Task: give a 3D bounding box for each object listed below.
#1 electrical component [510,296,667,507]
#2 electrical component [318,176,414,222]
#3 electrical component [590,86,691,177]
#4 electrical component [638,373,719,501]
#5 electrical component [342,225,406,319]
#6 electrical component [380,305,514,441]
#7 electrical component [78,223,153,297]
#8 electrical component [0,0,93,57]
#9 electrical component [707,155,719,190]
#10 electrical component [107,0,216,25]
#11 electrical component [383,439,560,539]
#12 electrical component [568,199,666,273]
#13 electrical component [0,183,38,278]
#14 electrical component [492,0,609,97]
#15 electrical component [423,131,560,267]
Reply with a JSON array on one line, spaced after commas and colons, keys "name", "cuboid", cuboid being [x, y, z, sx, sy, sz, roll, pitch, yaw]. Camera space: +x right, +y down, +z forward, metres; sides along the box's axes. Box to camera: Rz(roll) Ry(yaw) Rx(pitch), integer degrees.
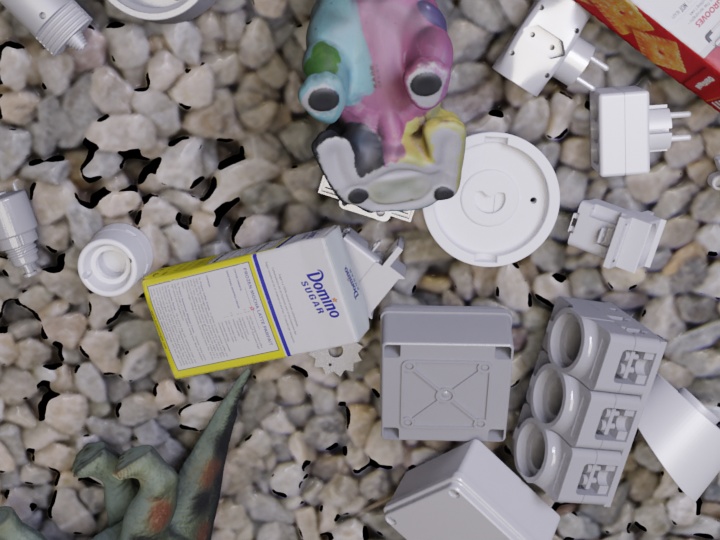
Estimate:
[{"name": "electrical component", "cuboid": [0.183, 0.107, 0.895, 0.062, 0.089, 0.150, 8, 107, -21]}, {"name": "electrical component", "cuboid": [0.009, -0.068, 0.875, 0.081, 0.064, 0.042, 17, 103, -1]}, {"name": "electrical component", "cuboid": [0.227, -0.113, 0.862, 0.077, 0.047, 0.065, -4, 105, 3]}, {"name": "electrical component", "cuboid": [0.266, 0.136, 0.903, 0.099, 0.099, 0.064, 41, 97, -8]}, {"name": "electrical component", "cuboid": [0.000, 0.000, 0.905, 0.064, 0.042, 0.081, 38, 103, -6]}, {"name": "electrical component", "cuboid": [0.071, 0.087, 0.903, 0.109, 0.056, 0.108, 1, 124, 2]}, {"name": "electrical component", "cuboid": [-0.208, -0.007, 0.908, 0.055, 0.047, 0.055, 1, 105, 2]}, {"name": "electrical component", "cuboid": [-0.250, -0.207, 0.857, 0.043, 0.043, 0.081, -42, 100, 12]}, {"name": "electrical component", "cuboid": [0.319, -0.078, 0.864, 0.066, 0.055, 0.048, -22, 103, 8]}, {"name": "electrical component", "cuboid": [-0.159, -0.244, 0.834, 0.108, 0.060, 0.108, 1, 105, 2]}, {"name": "electrical component", "cuboid": [0.095, 0.212, 0.928, 0.109, 0.056, 0.109, 43, 137, -9]}, {"name": "electrical component", "cuboid": [0.207, -0.030, 0.873, 0.064, 0.081, 0.042, 22, 106, 26]}, {"name": "electrical component", "cuboid": [-0.292, -0.032, 0.908, 0.040, 0.040, 0.078, -15, 104, 6]}, {"name": "electrical component", "cuboid": [0.159, -0.171, 0.851, 0.079, 0.043, 0.077, 32, 104, -5]}, {"name": "electrical component", "cuboid": [0.104, -0.062, 0.874, 0.108, 0.060, 0.108, 1, 105, 2]}]
